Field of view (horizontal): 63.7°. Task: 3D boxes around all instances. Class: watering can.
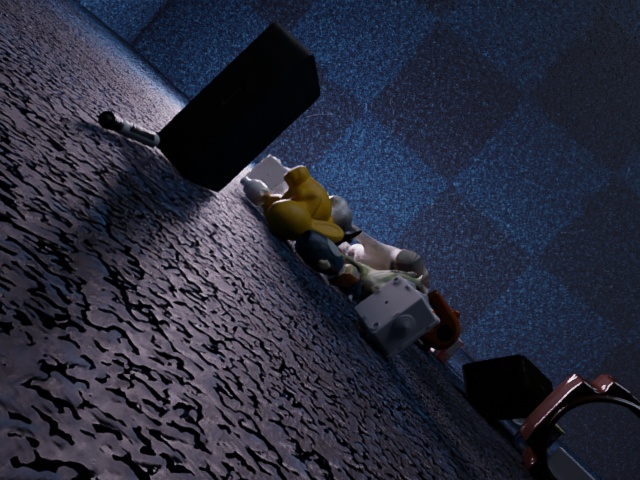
[{"bbox_3d":[0.146,0.049,1.292,0.224,0.105,0.342,6,-48,53],"label":"watering can"}]

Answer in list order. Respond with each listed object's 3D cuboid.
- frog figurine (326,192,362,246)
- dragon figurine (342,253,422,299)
[{"bbox_3d":[0.004,-0.060,1.191,0.123,0.135,0.162,-3,60,-46],"label":"frog figurine"},{"bbox_3d":[0.082,0.079,1.034,0.243,0.122,0.409,26,0,7],"label":"dragon figurine"}]
